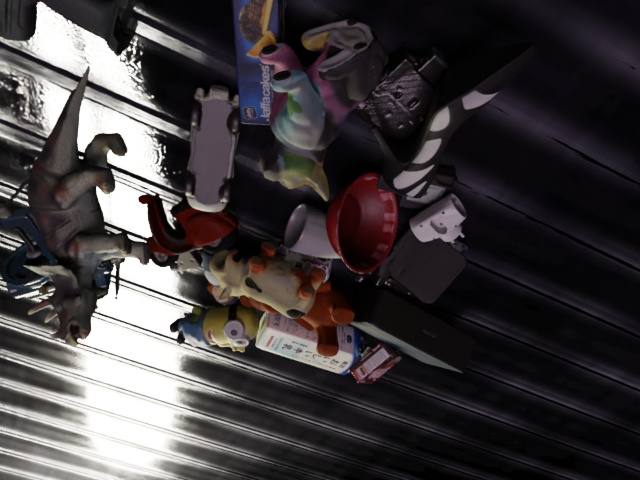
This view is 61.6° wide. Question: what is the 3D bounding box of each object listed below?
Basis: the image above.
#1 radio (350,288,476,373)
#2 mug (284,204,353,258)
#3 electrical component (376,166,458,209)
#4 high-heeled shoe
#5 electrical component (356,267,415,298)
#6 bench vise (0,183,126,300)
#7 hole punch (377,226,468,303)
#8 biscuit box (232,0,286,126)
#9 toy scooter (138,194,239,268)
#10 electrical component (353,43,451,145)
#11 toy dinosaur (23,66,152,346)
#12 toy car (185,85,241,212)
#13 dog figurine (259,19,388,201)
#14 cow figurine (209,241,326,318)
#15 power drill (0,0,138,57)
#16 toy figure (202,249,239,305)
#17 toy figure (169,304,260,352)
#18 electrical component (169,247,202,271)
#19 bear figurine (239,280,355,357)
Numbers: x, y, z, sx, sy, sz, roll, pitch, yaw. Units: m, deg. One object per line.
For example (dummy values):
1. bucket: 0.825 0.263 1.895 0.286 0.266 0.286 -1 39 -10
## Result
1. radio: 0.166 0.169 1.018 0.229 0.073 0.131 31 165 -19
2. mug: -0.002 -0.003 0.921 0.107 0.081 0.109 20 154 -21
3. electrical component: 0.148 -0.088 0.847 0.119 0.048 0.074 10 131 -3
4. high-heeled shoe: 0.183 -0.142 0.704 0.249 0.086 0.145 -24 129 29
5. electrical component: 0.118 0.077 0.987 0.102 0.078 0.045 24 105 -23
6. bench vise: -0.481 0.023 0.963 0.224 0.129 0.240 -7 134 8
7. hole punch: 0.183 0.029 0.924 0.116 0.092 0.142 40 115 7
8. biscuit box: -0.079 -0.254 0.716 0.063 0.059 0.202 4 132 2
9. toy scooter: -0.237 -0.031 0.919 0.184 0.075 0.135 -17 115 16
10. electrical component: 0.126 -0.200 0.746 0.115 0.058 0.134 34 127 -25
11. toy dinosaur: -0.390 -0.048 0.842 0.192 0.131 0.404 -8 98 2
12. toy car: -0.164 -0.135 0.819 0.073 0.056 0.201 8 119 -9
13. dog figurine: 0.002 -0.158 0.717 0.192 0.109 0.219 -21 140 -7
14. cow figurine: -0.100 0.071 0.924 0.195 0.085 0.127 25 128 6
15. power drill: -0.324 -0.332 0.659 0.207 0.086 0.232 19 132 -16
16. toy figure: -0.187 0.073 1.019 0.064 0.058 0.154 35 144 35
17. toy figure: -0.212 0.172 1.091 0.180 0.089 0.082 -5 146 21
18. electrical component: -0.251 0.030 1.007 0.094 0.021 0.063 -15 128 17
19. bear figurine: -0.049 0.120 1.002 0.196 0.132 0.120 17 115 -16
